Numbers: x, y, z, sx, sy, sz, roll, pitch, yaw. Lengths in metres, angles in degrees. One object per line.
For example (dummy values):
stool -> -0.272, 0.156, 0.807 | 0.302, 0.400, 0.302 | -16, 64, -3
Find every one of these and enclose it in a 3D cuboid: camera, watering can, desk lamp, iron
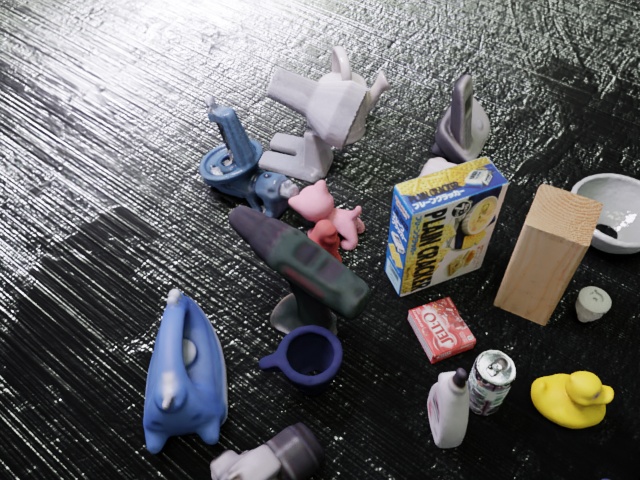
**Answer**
camera -> -0.052, 0.306, 0.726 | 0.137, 0.101, 0.142 | -33, 58, -22
watering can -> 0.051, -0.298, 1.143 | 0.173, 0.194, 0.100 | -27, 56, -19
desk lamp -> -0.017, -0.213, 1.064 | 0.203, 0.214, 0.118 | 15, 53, 13
iron -> -0.202, 0.159, 0.820 | 0.118, 0.141, 0.258 | -8, 52, -5

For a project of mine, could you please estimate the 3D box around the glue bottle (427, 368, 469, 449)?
glue bottle -> 0.172, 0.210, 0.751 | 0.037, 0.173, 0.078 | -7, 52, -4

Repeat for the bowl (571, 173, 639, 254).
bowl -> 0.511, -0.034, 1.000 | 0.167, 0.075, 0.167 | -1, 52, 1

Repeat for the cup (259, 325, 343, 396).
cup -> -0.026, 0.186, 0.824 | 0.118, 0.095, 0.091 | -9, 52, -6

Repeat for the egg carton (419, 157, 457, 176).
egg carton -> 0.225, -0.085, 1.049 | 0.107, 0.069, 0.150 | 18, 54, 15

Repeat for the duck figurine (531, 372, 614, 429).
duck figurine -> 0.355, 0.213, 0.800 | 0.104, 0.086, 0.077 | 12, 53, 11

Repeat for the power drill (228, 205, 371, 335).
power drill -> -0.033, 0.065, 0.847 | 0.229, 0.208, 0.076 | 27, 57, 21

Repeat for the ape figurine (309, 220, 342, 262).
ape figurine -> 0.009, 0.003, 0.970 | 0.076, 0.092, 0.078 | 21, 55, 17

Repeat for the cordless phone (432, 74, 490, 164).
cordless phone -> 0.285, -0.252, 1.107 | 0.094, 0.185, 0.148 | 20, 55, 17

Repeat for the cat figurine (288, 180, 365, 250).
cat figurine -> 0.014, -0.051, 0.997 | 0.127, 0.118, 0.067 | 13, 53, 12

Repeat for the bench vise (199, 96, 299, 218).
bench vise -> -0.126, -0.149, 1.012 | 0.207, 0.220, 0.121 | 12, 53, 11
